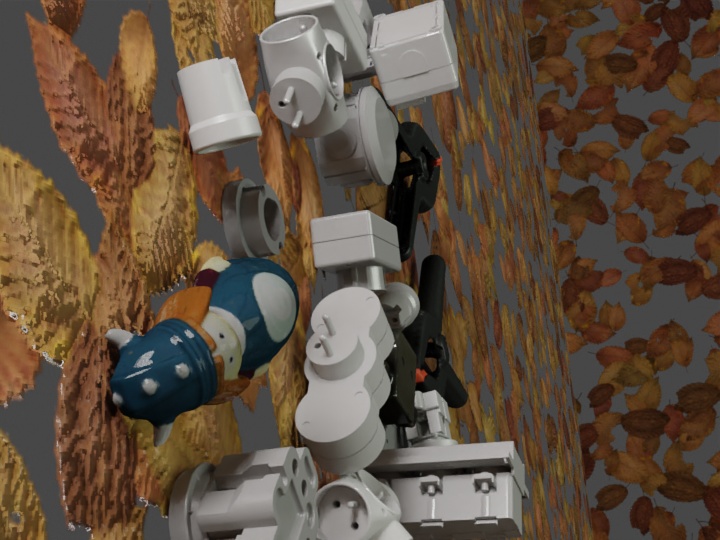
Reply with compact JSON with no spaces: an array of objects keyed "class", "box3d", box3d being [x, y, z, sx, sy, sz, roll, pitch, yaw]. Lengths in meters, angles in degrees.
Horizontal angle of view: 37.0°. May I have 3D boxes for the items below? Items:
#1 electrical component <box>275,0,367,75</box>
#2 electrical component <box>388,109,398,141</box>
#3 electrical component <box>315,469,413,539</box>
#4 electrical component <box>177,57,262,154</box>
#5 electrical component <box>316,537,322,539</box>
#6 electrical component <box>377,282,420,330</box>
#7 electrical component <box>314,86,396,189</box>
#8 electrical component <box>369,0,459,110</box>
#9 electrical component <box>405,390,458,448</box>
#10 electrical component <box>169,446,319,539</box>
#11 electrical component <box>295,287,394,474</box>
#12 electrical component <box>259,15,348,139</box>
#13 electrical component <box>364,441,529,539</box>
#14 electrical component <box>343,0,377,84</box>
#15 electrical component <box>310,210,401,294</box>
[{"class":"electrical component","box3d":[-0.029,-0.172,0.821,0.083,0.047,0.075,56,30,-57]},{"class":"electrical component","box3d":[0.014,-0.124,0.945,0.062,0.043,0.043,-28,109,-67]},{"class":"electrical component","box3d":[0.009,0.178,0.727,0.079,0.044,0.077,47,5,19]},{"class":"electrical component","box3d":[-0.081,-0.093,0.607,0.040,0.040,0.046,-25,100,-74]},{"class":"electrical component","box3d":[-0.039,0.172,0.604,0.078,0.040,0.040,29,54,-71]},{"class":"electrical component","box3d":[0.026,0.036,0.921,0.046,0.040,0.040,-47,127,-63]},{"class":"electrical component","box3d":[-0.003,-0.105,0.868,0.080,0.051,0.080,-9,90,-75]},{"class":"electrical component","box3d":[0.048,-0.181,0.899,0.096,0.062,0.061,-83,156,-58]},{"class":"electrical component","box3d":[0.060,0.143,0.953,0.066,0.048,0.055,51,26,-62]},{"class":"electrical component","box3d":[-0.058,0.123,0.533,0.078,0.057,0.058,-71,148,-60]},{"class":"electrical component","box3d":[-0.014,0.062,0.735,0.138,0.052,0.073,-83,158,-45]},{"class":"electrical component","box3d":[-0.041,-0.127,0.756,0.079,0.044,0.077,-77,154,-53]},{"class":"electrical component","box3d":[0.060,0.170,0.809,0.078,0.121,0.063,61,28,-51]},{"class":"electrical component","box3d":[-0.007,-0.202,0.927,0.081,0.042,0.063,-84,155,-45]},{"class":"electrical component","box3d":[0.000,0.000,0.828,0.083,0.047,0.075,20,62,-73]}]
